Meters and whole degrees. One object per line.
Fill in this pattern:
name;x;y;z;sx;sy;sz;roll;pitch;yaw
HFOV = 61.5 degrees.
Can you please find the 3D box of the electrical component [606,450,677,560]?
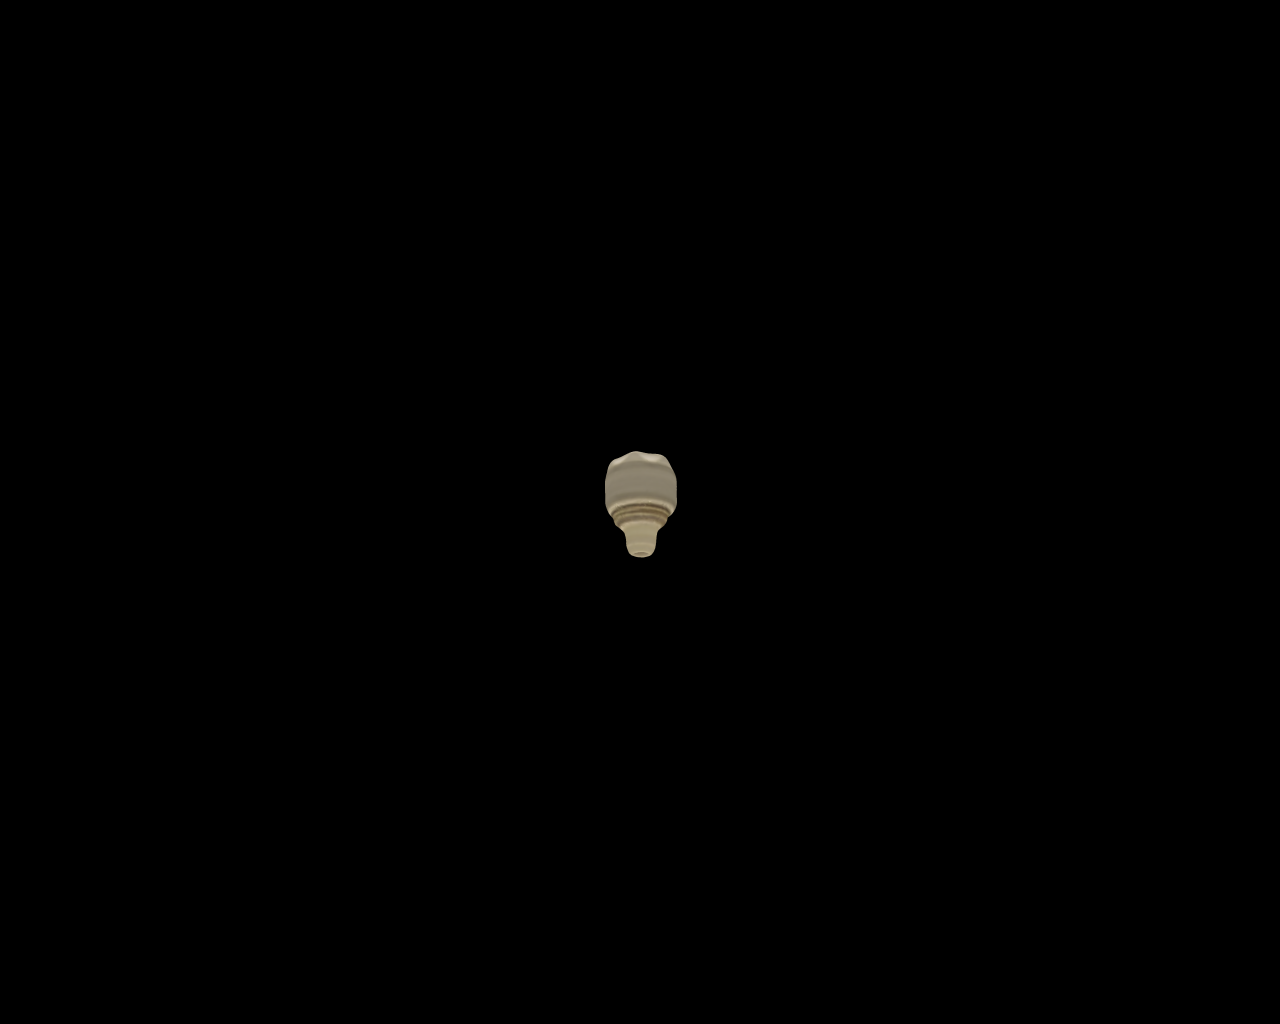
electrical component;0.001;-0.003;0.650;0.043;0.062;0.043;0;-21;0
